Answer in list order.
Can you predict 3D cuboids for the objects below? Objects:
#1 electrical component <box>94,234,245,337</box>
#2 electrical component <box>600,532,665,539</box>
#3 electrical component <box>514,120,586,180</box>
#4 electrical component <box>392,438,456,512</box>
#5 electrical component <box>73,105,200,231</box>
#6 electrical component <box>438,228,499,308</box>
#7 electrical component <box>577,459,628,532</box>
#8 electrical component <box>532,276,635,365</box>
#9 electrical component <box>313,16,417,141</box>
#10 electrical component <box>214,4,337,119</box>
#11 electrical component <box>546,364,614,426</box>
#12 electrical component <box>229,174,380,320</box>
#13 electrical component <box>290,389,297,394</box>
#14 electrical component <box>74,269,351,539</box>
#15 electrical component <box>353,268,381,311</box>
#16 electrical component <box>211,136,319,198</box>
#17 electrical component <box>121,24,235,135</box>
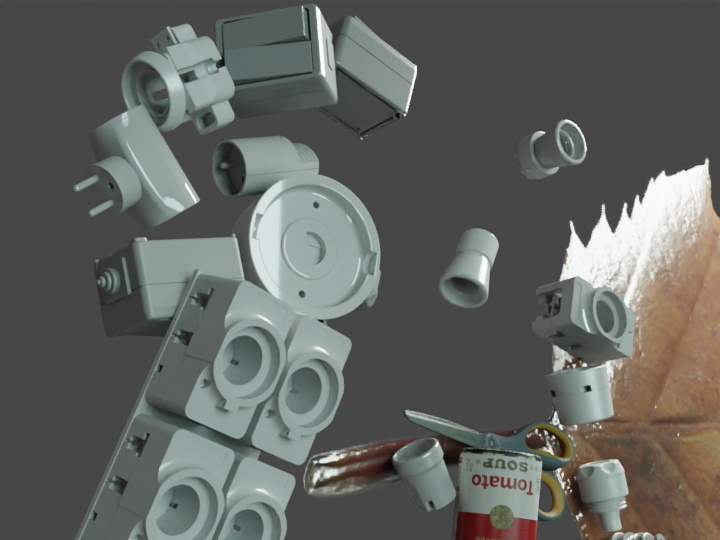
[{"bbox_3d":[-0.131,0.014,0.720,0.096,0.062,0.061,-4,79,-42],"label":"electrical component"},{"bbox_3d":[0.237,0.253,0.956,0.040,0.078,0.040,27,45,-30],"label":"electrical component"},{"bbox_3d":[0.184,-0.115,1.042,0.045,0.055,0.045,15,67,-37],"label":"electrical component"},{"bbox_3d":[0.052,0.162,0.847,0.040,0.040,0.046,-32,103,-42],"label":"electrical component"},{"bbox_3d":[-0.160,-0.062,0.732,0.079,0.044,0.077,-38,101,-42],"label":"electrical component"},{"bbox_3d":[0.098,-0.004,0.942,0.044,0.044,0.065,43,47,-22],"label":"electrical component"},{"bbox_3d":[0.223,0.206,0.979,0.043,0.043,0.062,-5,81,-42],"label":"electrical component"},{"bbox_3d":[0.215,0.048,1.016,0.089,0.056,0.050,29,59,-31],"label":"electrical component"},{"bbox_3d":[0.001,-0.158,0.893,0.096,0.062,0.061,31,57,-30],"label":"electrical component"},{"bbox_3d":[-0.071,-0.157,0.811,0.061,0.096,0.061,50,34,-72],"label":"electrical component"},{"bbox_3d":[0.203,0.114,0.985,0.055,0.055,0.047,-8,85,-42],"label":"electrical component"},{"bbox_3d":[-0.046,-0.012,0.800,0.108,0.060,0.108,8,74,-30],"label":"electrical component"},{"bbox_3d":[-0.056,0.072,0.786,0.061,0.035,0.035,37,55,-24],"label":"electrical component"},{"bbox_3d":[-0.086,0.108,0.682,0.105,0.060,0.186,32,74,-40],"label":"electrical component"},{"bbox_3d":[0.000,0.000,0.858,0.035,0.035,0.061,32,55,-30],"label":"electrical component"},{"bbox_3d":[-0.068,-0.080,0.819,0.081,0.043,0.043,-11,84,-43],"label":"electrical component"},{"bbox_3d":[-0.133,-0.132,0.771,0.057,0.058,0.078,-31,96,-45],"label":"electrical component"}]
